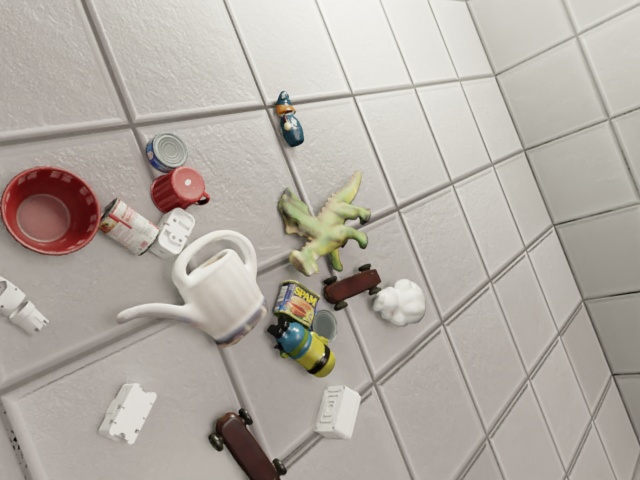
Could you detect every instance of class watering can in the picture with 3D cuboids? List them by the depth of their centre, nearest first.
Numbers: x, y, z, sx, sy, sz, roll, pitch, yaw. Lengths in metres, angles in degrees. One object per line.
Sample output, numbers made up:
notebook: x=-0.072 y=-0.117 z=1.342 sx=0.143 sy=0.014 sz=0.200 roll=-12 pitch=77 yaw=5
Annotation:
watering can: x=-0.230 y=0.124 z=1.046 sx=0.222 sy=0.103 sz=0.354 roll=58 pitch=43 yaw=-13

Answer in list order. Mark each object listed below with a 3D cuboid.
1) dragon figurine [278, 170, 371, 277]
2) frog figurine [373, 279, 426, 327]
dragon figurine: x=0.004 y=-0.069 z=1.366 sx=0.241 sy=0.120 sz=0.420 roll=26 pitch=50 yaw=-26
frog figurine: x=0.228 y=0.175 z=1.472 sx=0.157 sy=0.123 sz=0.139 roll=31 pitch=74 yaw=-47
